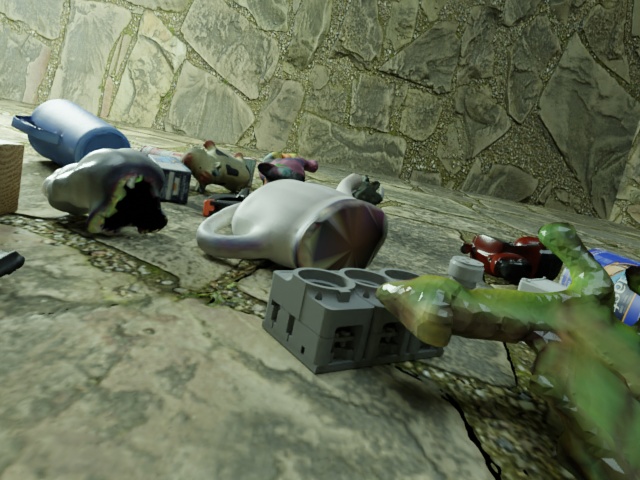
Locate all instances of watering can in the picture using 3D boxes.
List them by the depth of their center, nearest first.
[{"bbox_3d":[0.002,-0.037,0.725,0.351,0.102,0.226,-22,30,-39],"label":"watering can"}]

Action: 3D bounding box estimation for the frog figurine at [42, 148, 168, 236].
[{"bbox_3d":[-0.292,-0.079,0.687,0.161,0.120,0.139,31,38,27],"label":"frog figurine"}]

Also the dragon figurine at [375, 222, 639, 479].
[{"bbox_3d":[0.232,0.121,0.372,0.413,0.119,0.246,30,35,17],"label":"dragon figurine"}]
